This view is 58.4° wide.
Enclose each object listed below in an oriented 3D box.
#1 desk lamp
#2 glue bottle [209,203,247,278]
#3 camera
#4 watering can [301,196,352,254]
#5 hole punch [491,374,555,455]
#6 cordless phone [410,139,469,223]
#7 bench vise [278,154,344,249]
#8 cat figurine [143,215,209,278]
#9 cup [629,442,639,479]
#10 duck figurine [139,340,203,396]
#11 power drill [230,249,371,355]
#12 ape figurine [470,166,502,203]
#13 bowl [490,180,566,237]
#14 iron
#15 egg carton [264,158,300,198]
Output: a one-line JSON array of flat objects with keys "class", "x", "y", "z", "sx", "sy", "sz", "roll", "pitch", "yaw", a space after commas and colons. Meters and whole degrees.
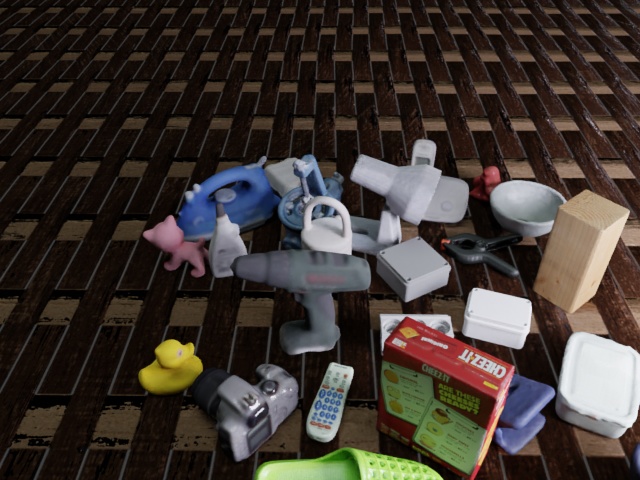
[{"class": "desk lamp", "x": 0.137, "y": -0.071, "z": 1.181, "sx": 0.203, "sy": 0.214, "sz": 0.118, "roll": 11, "pitch": 41, "yaw": 14}, {"class": "glue bottle", "x": -0.187, "y": -0.002, "z": 1.133, "sx": 0.078, "sy": 0.173, "sz": 0.037, "roll": -10, "pitch": 41, "yaw": -11}, {"class": "camera", "x": -0.125, "y": 0.242, "z": 0.896, "sx": 0.136, "sy": 0.101, "sz": 0.143, "roll": 28, "pitch": 48, "yaw": 30}, {"class": "watering can", "x": 0.012, "y": 0.004, "z": 1.107, "sx": 0.101, "sy": 0.194, "sz": 0.173, "roll": 0, "pitch": 40, "yaw": 0}, {"class": "hole punch", "x": 0.290, "y": 0.255, "z": 0.884, "sx": 0.109, "sy": 0.091, "sz": 0.100, "roll": -30, "pitch": 48, "yaw": -30}, {"class": "cordless phone", "x": 0.261, "y": -0.132, "z": 1.275, "sx": 0.147, "sy": 0.185, "sz": 0.094, "roll": 7, "pitch": 40, "yaw": 9}, {"class": "bench vise", "x": -0.021, "y": -0.104, "z": 1.217, "sx": 0.121, "sy": 0.220, "sz": 0.207, "roll": 8, "pitch": 41, "yaw": 10}, {"class": "cat figurine", "x": -0.288, "y": 0.006, "z": 1.167, "sx": 0.127, "sy": 0.118, "sz": 0.067, "roll": 10, "pitch": 41, "yaw": 12}, {"class": "cup", "x": 0.476, "y": 0.333, "z": 0.785, "sx": 0.118, "sy": 0.095, "sz": 0.091, "roll": -3, "pitch": 40, "yaw": -3}, {"class": "duck figurine", "x": -0.252, "y": 0.205, "z": 0.954, "sx": 0.105, "sy": 0.086, "sz": 0.077, "roll": -16, "pitch": 42, "yaw": -18}, {"class": "power drill", "x": -0.029, "y": 0.100, "z": 0.981, "sx": 0.230, "sy": 0.209, "sz": 0.075, "roll": -7, "pitch": 40, "yaw": -7}, {"class": "ape figurine", "x": 0.397, "y": -0.134, "z": 1.349, "sx": 0.076, "sy": 0.092, "sz": 0.078, "roll": 3, "pitch": 40, "yaw": 5}, {"class": "bowl", "x": 0.456, "y": -0.058, "z": 1.271, "sx": 0.167, "sy": 0.075, "sz": 0.167, "roll": 0, "pitch": 40, "yaw": 0}, {"class": "iron", "x": -0.216, "y": -0.092, "z": 1.266, "sx": 0.259, "sy": 0.141, "sz": 0.118, "roll": -23, "pitch": 45, "yaw": -25}, {"class": "egg carton", "x": -0.067, "y": -0.137, "z": 1.374, "sx": 0.107, "sy": 0.069, "sz": 0.150, "roll": -24, "pitch": 45, "yaw": -25}]
